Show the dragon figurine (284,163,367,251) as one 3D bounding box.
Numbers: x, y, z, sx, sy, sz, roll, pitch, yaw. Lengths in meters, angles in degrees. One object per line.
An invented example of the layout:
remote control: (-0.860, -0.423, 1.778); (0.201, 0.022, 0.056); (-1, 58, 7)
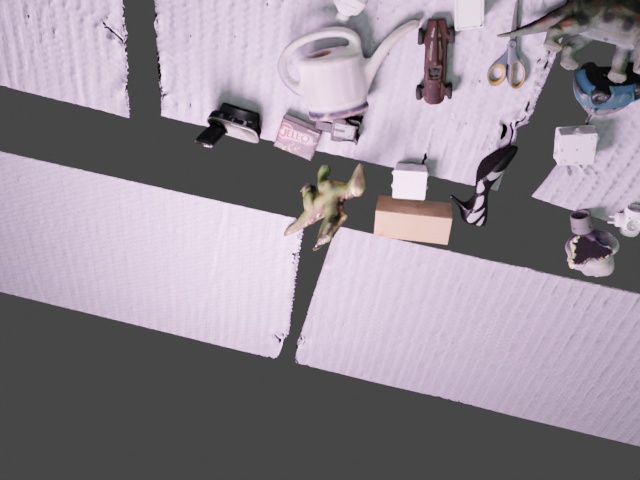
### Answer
dragon figurine: (0.004, -0.071, 1.413); (0.121, 0.249, 0.403); (31, 124, -16)

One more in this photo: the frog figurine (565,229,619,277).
frog figurine: (0.758, 0.037, 1.421); (0.159, 0.125, 0.135); (14, 128, -45)

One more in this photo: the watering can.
watering can: (0.074, -0.406, 1.247); (0.347, 0.106, 0.219); (-8, 124, 7)
